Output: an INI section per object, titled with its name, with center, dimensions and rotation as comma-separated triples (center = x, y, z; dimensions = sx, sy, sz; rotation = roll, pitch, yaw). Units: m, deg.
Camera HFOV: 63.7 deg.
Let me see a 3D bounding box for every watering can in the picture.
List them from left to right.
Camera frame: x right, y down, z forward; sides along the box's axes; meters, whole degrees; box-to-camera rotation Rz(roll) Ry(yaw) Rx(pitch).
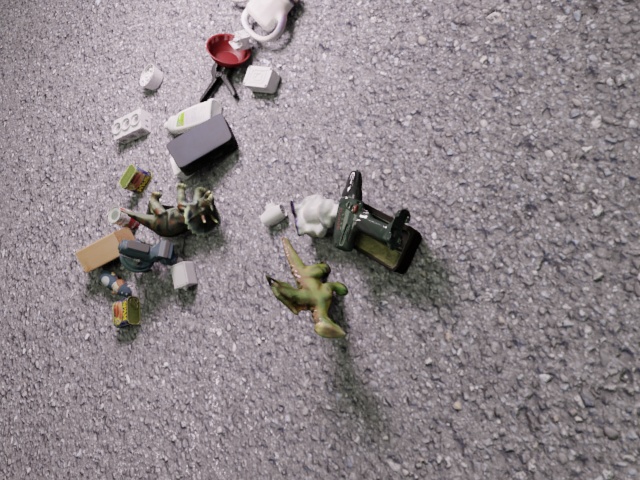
[watering can]
center = -0.210, -0.864, 1.870
dimensions = 0.222, 0.103, 0.353
rotation = -42, 62, 15

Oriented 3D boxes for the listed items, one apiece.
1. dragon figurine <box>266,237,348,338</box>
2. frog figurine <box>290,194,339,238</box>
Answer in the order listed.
[dragon figurine]
center = -0.056, 0.125, 1.443
dimensions = 0.121, 0.242, 0.416
rotation = -51, 61, 15
[frog figurine]
center = 0.005, -0.077, 1.535
dimensions = 0.158, 0.120, 0.141
rotation = -15, 54, 19
